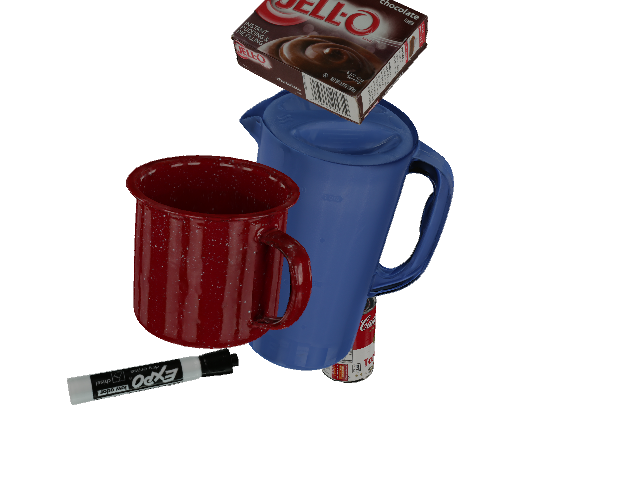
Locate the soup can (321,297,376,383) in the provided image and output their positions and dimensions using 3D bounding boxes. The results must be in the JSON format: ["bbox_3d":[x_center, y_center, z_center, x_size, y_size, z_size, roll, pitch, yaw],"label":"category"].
[{"bbox_3d":[0.033,0.115,1.308,0.068,0.102,0.068,0,29,0],"label":"soup can"}]

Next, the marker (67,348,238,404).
[{"bbox_3d":[-0.117,0.096,0.757,0.121,0.020,0.020,-9,3,-15],"label":"marker"}]

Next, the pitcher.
[{"bbox_3d":[0.008,-0.003,0.942,0.144,0.243,0.149,-14,42,-31],"label":"pitcher"}]

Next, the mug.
[{"bbox_3d":[-0.051,0.010,0.581,0.117,0.081,0.093,22,28,32],"label":"mug"}]

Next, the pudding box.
[{"bbox_3d":[0.007,-0.144,0.768,0.114,0.090,0.039,31,-23,20],"label":"pudding box"}]
